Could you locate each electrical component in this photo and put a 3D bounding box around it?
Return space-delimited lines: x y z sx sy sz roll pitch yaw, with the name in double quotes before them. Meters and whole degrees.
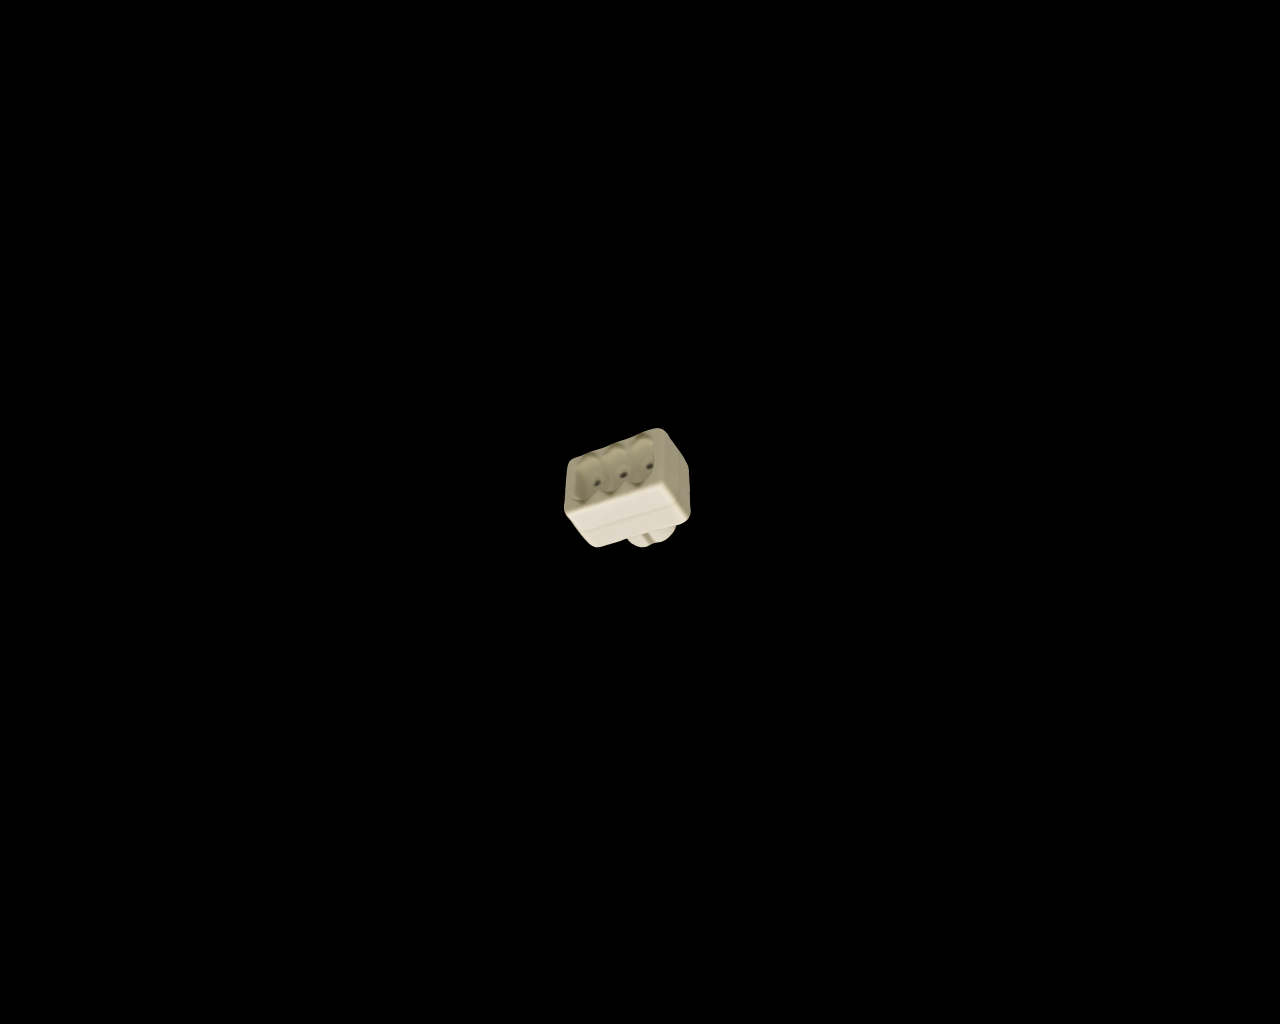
"electrical component" 0.001 -0.003 0.650 0.065 0.047 0.076 -18 -44 19
